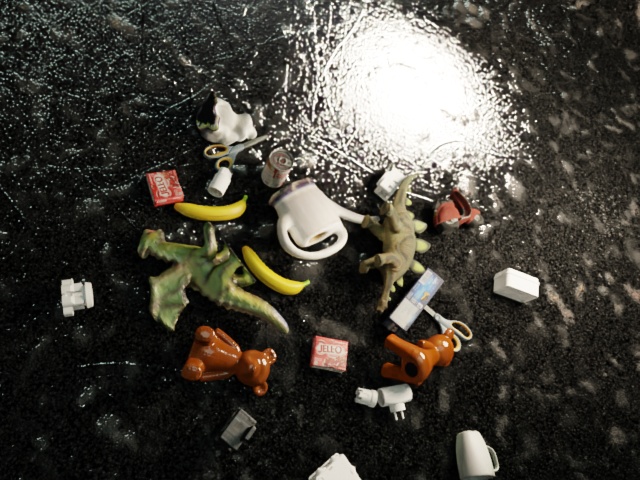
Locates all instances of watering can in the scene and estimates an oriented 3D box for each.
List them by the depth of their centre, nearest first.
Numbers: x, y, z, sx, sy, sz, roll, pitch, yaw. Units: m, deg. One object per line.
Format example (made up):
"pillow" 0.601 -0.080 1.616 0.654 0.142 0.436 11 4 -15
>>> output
"watering can" 0.004 -0.071 1.408 0.352 0.102 0.226 -25 77 -42

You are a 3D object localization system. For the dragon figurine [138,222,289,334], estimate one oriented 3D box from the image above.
"dragon figurine" -0.282 0.117 1.219 0.244 0.120 0.413 -36 79 -14

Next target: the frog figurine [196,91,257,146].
"frog figurine" -0.261 -0.326 1.442 0.158 0.121 0.140 16 44 -54
